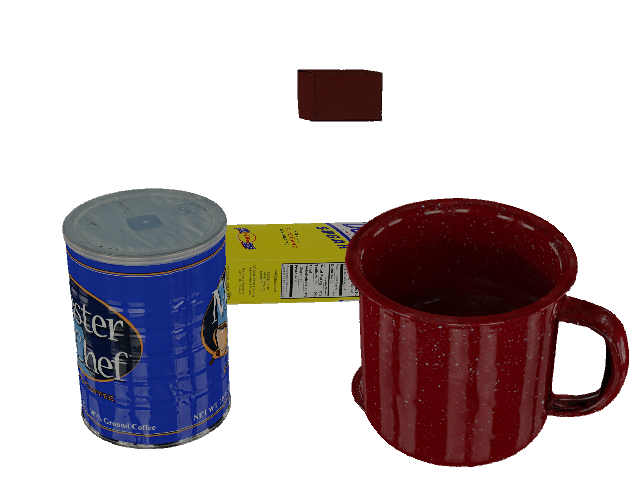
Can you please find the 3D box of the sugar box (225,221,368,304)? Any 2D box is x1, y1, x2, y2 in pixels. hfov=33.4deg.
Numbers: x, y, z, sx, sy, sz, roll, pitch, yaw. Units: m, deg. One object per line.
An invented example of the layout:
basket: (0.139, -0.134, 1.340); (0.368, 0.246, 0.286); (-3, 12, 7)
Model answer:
sugar box: (-0.014, 0.017, 0.888); (0.176, 0.048, 0.093); (-4, 20, -9)

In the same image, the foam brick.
foam brick: (0.020, -0.151, 1.108); (0.078, 0.051, 0.053); (-3, 13, -19)

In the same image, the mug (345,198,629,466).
mug: (0.069, 0.042, 0.446); (0.117, 0.081, 0.093); (10, 34, 20)

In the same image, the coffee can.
coffee can: (-0.111, 0.050, 0.701); (0.103, 0.140, 0.103); (1, 26, -1)

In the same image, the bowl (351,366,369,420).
bowl: (0.111, 0.167, 1.050); (0.162, 0.055, 0.162); (0, 25, 0)
